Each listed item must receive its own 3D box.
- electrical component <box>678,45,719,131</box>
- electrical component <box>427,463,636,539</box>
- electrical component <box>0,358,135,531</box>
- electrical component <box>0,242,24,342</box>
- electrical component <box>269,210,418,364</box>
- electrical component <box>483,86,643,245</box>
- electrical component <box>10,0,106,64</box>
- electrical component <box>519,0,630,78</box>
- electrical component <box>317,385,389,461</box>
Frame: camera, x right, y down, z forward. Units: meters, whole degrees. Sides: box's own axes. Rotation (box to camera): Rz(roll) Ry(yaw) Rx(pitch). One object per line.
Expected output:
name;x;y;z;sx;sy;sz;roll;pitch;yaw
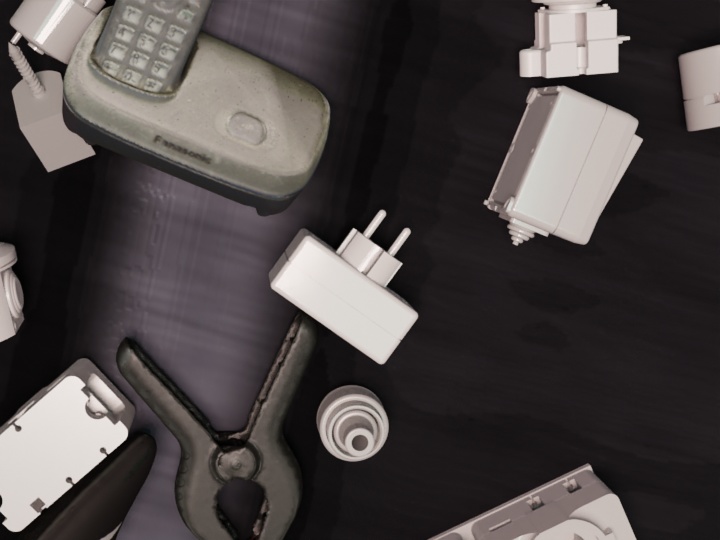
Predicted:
electrical component;0.225;-0.114;0.658;0.055;0.055;0.047;-13;96;-4
electrical component;0.092;0.218;0.687;0.186;0.060;0.105;-25;100;-2
electrical component;-0.184;0.101;0.641;0.089;0.055;0.050;-41;100;0
electrical component;-0.233;0.015;0.612;0.080;0.080;0.051;-10;105;-5
electrical component;0.000;0.000;0.652;0.083;0.047;0.075;36;93;-10
electrical component;0.121;-0.056;0.650;0.061;0.061;0.096;21;95;-9
electrical component;-0.165;-0.155;0.614;0.040;0.040;0.078;36;93;-10
electrical component;0.128;-0.147;0.647;0.066;0.048;0.055;-6;106;-5
electrical component;-0.003;0.096;0.658;0.043;0.062;0.043;-1;98;-6
